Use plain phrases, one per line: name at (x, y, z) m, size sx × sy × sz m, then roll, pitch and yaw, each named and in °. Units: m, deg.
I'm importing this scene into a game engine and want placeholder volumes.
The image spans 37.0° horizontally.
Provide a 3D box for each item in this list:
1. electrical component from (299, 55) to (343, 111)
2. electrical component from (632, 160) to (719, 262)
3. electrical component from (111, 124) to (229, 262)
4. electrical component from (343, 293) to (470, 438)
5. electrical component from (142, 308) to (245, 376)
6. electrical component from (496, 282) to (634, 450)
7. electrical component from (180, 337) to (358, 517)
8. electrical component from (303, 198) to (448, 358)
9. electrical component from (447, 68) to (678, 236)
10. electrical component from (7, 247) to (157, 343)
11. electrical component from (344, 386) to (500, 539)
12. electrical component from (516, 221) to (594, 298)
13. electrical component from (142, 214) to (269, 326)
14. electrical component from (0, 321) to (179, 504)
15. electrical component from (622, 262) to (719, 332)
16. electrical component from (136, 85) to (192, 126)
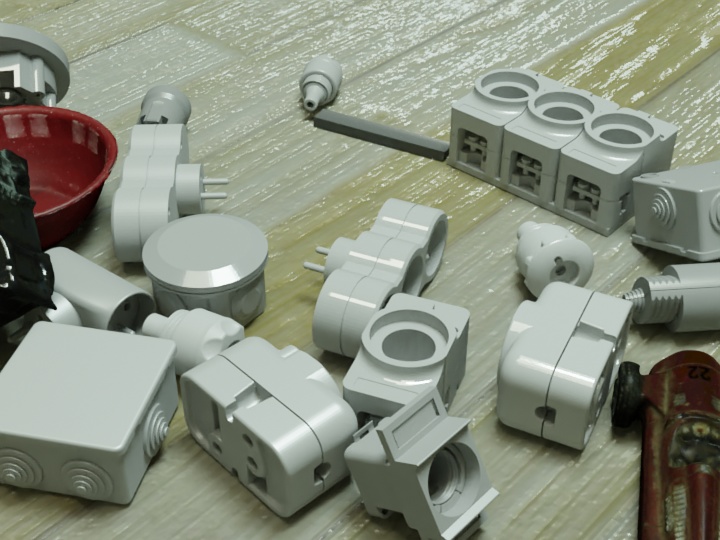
electrical component at (-0.036, -0.157, 0.925) m, size 0.035 × 0.035 × 0.061 m, roll 7°, pitch 40°, yaw 9°
electrical component at (0.245, -0.044, 0.738) m, size 0.100 × 0.048 × 0.100 m, roll -12°, pitch 13°, yaw -15°
electrical component at (-0.132, -0.058, 0.781) m, size 0.074 × 0.052 × 0.138 m, roll -1°, pitch 38°, yaw -2°
electrical component at (0.028, 0.059, 0.625) m, size 0.050 × 0.055 × 0.089 m, roll 13°, pitch 39°, yaw 17°
electrical component at (-0.103, 0.044, 0.655) m, size 0.062 × 0.043 × 0.043 m, roll 18°, pitch 41°, yaw 23°
electrical component at (0.118, 0.053, 0.634) m, size 0.059 × 0.053 × 0.095 m, roll 16°, pitch 40°, yaw 20°
electrical component at (-0.047, 0.082, 0.596) m, size 0.059 × 0.053 × 0.095 m, roll -30°, pitch 46°, yaw -33°
electrical component at (0.000, 0.000, 0.705) m, size 0.074 × 0.052 × 0.138 m, roll 15°, pitch 40°, yaw 19°
electrical component at (0.153, -0.098, 0.825) m, size 0.150 × 0.061 × 0.089 m, roll 29°, pitch 46°, yaw 32°
electrical component at (-0.183, 0.028, 0.676) m, size 0.077 × 0.043 × 0.079 m, roll 25°, pitch 44°, yaw 29°
electrical component at (0.029, 0.104, 0.553) m, size 0.042 × 0.081 × 0.064 m, roll -33°, pitch 20°, yaw -36°
electrical component at (0.126, -0.011, 0.728) m, size 0.048 × 0.048 × 0.062 m, roll -9°, pitch 32°, yaw -12°
electrical component at (-0.099, 0.003, 0.702) m, size 0.080 × 0.051 × 0.080 m, roll 0°, pitch 38°, yaw 0°
electrical component at (-0.156, 0.080, 0.604) m, size 0.100 × 0.048 × 0.099 m, roll 7°, pitch 38°, yaw 9°
electrical component at (0.209, 0.018, 0.688) m, size 0.081 × 0.043 × 0.043 m, roll -3°, pitch 38°, yaw -4°
electrical component at (-0.162, -0.121, 0.876) m, size 0.040 × 0.040 × 0.046 m, roll 4°, pitch 44°, yaw 6°
